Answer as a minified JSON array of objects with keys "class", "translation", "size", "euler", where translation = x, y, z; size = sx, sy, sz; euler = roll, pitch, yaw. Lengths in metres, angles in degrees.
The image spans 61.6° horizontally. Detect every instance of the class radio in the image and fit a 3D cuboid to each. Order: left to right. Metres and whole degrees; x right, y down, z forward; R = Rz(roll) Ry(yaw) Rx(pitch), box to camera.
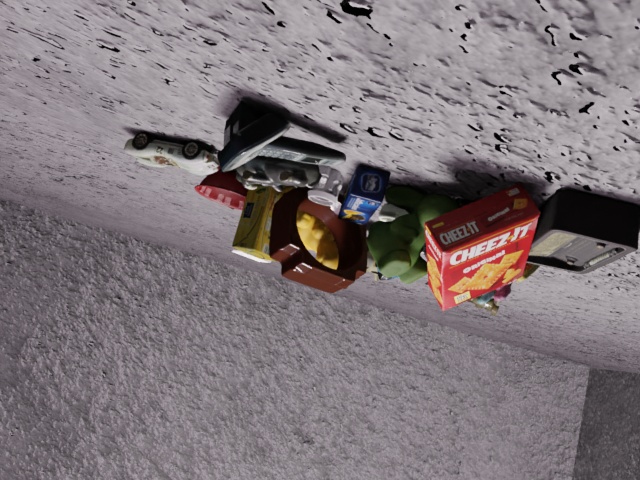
[{"class":"radio","translation":[0.421,-0.006,0.892],"size":[0.131,0.073,0.229],"euler":[14,169,8]}]

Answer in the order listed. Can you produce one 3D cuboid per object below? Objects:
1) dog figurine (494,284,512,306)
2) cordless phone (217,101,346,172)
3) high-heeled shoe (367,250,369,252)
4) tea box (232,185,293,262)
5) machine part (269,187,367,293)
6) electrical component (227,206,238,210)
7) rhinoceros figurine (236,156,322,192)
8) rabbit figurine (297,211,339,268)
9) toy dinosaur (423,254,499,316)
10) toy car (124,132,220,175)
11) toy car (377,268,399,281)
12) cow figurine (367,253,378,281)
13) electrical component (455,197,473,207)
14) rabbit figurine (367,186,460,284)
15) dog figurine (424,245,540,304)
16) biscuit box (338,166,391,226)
[{"class":"dog figurine","translation":[0.364,0.059,1.287],"size":[0.191,0.121,0.172],"euler":[25,172,29]},{"class":"cordless phone","translation":[-0.061,-0.144,0.861],"size":[0.184,0.088,0.147],"euler":[10,171,-21]},{"class":"high-heeled shoe","translation":[0.045,-0.009,1.377],"size":[0.145,0.086,0.249],"euler":[41,165,-7]},{"class":"tea box","translation":[-0.115,-0.048,1.162],"size":[0.068,0.169,0.098],"euler":[6,164,35]},{"class":"machine part","translation":[-0.002,-0.003,1.117],"size":[0.201,0.201,0.087],"euler":[22,143,-31]},{"class":"electrical component","translation":[-0.228,-0.111,1.342],"size":[0.078,0.045,0.102],"euler":[42,-176,37]},{"class":"rhinoceros figurine","translation":[-0.085,-0.131,0.985],"size":[0.191,0.073,0.112],"euler":[5,175,37]},{"class":"rabbit figurine","translation":[0.005,0.010,1.257],"size":[0.162,0.122,0.173],"euler":[7,-142,-45]},{"class":"toy dinosaur","translation":[0.399,0.123,1.496],"size":[0.199,0.105,0.470],"euler":[13,165,27]},{"class":"toy car","translation":[-0.300,-0.171,1.093],"size":[0.202,0.056,0.073],"euler":[13,168,15]},{"class":"toy car","translation":[0.191,0.035,1.380],"size":[0.103,0.109,0.161],"euler":[-8,155,3]},{"class":"cow figurine","translation":[0.127,0.065,1.620],"size":[0.195,0.085,0.127],"euler":[9,161,20]},{"class":"electrical component","translation":[0.268,-0.055,0.990],"size":[0.094,0.021,0.063],"euler":[23,167,-38]},{"class":"rabbit figurine","translation":[0.177,-0.024,0.972],"size":[0.170,0.159,0.121],"euler":[-40,137,23]},{"class":"dog figurine","translation":[0.316,0.013,1.085],"size":[0.219,0.191,0.108],"euler":[50,170,-1]},{"class":"biscuit box","translation":[0.079,-0.080,1.021],"size":[0.063,0.059,0.202],"euler":[16,169,-2]}]
